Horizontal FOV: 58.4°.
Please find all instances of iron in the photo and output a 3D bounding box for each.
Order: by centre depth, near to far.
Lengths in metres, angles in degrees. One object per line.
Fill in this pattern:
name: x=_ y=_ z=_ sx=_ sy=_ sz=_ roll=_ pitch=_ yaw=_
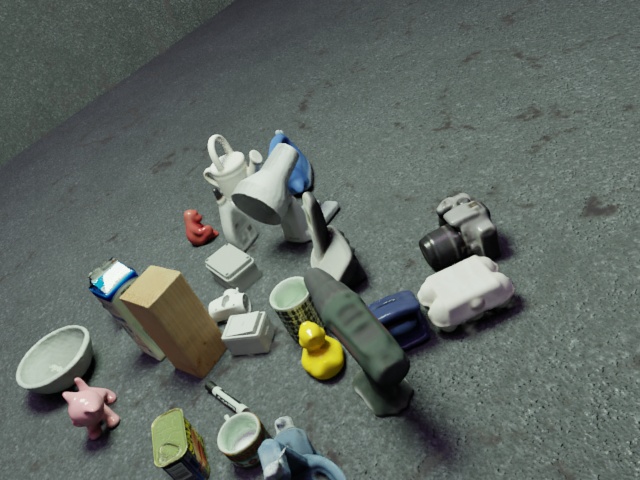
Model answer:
iron: x=-0.096 y=-0.216 z=1.511 sx=0.118 sy=0.142 sz=0.258 roll=-16 pitch=36 yaw=12

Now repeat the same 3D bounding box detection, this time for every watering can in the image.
watering can: x=-0.233 y=-0.194 z=1.519 sx=0.173 sy=0.194 sz=0.100 roll=-22 pitch=36 yaw=5

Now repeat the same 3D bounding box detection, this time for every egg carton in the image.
egg carton: x=0.248 y=0.092 z=0.979 sx=0.150 sy=0.070 sz=0.107 roll=-26 pitch=36 yaw=-1

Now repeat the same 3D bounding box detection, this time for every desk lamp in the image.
desk lamp: x=-0.080 y=-0.094 z=1.284 sx=0.117 sy=0.214 sz=0.203 roll=8 pitch=47 yaw=38

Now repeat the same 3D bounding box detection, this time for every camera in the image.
camera: x=0.251 y=-0.017 z=1.088 sx=0.137 sy=0.101 sz=0.143 roll=-26 pitch=36 yaw=-1

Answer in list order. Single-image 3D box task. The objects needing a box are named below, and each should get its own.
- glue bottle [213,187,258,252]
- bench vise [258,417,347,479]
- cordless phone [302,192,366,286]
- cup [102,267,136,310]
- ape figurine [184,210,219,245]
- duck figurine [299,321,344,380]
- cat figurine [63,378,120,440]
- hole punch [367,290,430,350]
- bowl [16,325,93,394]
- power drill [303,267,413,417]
glue bottle: x=-0.208 y=-0.054 z=1.344 sx=0.037 sy=0.173 sz=0.078 roll=6 pitch=46 yaw=36
bench vise: x=-0.044 y=0.310 z=0.745 sx=0.122 sy=0.220 sz=0.206 roll=-37 pitch=37 yaw=-16
cordless phone: x=0.010 y=0.004 z=1.131 sx=0.094 sy=0.185 sz=0.147 roll=-29 pitch=36 yaw=-6
cup: x=-0.449 y=0.133 z=1.317 sx=0.091 sy=0.095 sz=0.118 roll=-10 pitch=38 yaw=20
ape figurine: x=-0.313 y=-0.038 z=1.456 sx=0.076 sy=0.092 sz=0.077 roll=-29 pitch=36 yaw=-5
duck figurine: x=-0.006 y=0.185 z=0.997 sx=0.077 sy=0.086 sz=0.104 roll=-29 pitch=36 yaw=-5
cat figurine: x=-0.433 y=0.306 z=1.068 sx=0.067 sy=0.118 sz=0.127 roll=-33 pitch=36 yaw=-11
hole punch: x=0.120 y=0.131 z=0.986 sx=0.108 sy=0.091 sz=0.101 roll=-24 pitch=36 yaw=2
bowl: x=-0.552 y=0.268 z=1.224 sx=0.167 sy=0.075 sz=0.167 roll=-16 pitch=37 yaw=12
power drill: x=0.064 y=0.164 z=0.876 sx=0.076 sy=0.209 sz=0.228 roll=-34 pitch=37 yaw=-12
